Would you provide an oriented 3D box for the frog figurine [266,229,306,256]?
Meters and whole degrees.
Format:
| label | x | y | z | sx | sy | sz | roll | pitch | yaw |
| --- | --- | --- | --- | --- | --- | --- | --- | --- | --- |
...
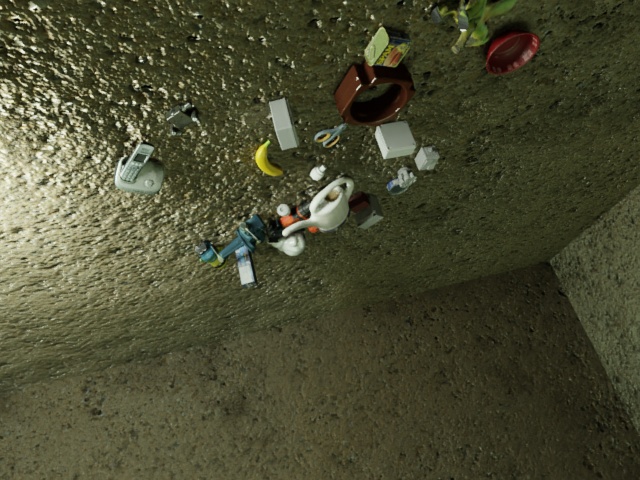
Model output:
| label | x | y | z | sx | sy | sz | roll | pitch | yaw |
| --- | --- | --- | --- | --- | --- | --- | --- | --- | --- |
| frog figurine | -0.143 | 0.013 | 2.215 | 0.160 | 0.123 | 0.136 | -10 | 176 | -42 |

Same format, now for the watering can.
| label | x | y | z | sx | sy | sz | roll | pitch | yaw |
| --- | --- | --- | --- | --- | --- | --- | --- | --- | --- |
| watering can | 0.006 | -0.100 | 1.983 | 0.350 | 0.105 | 0.220 | -43 | 150 | -11 |

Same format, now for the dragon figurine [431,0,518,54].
| label | x | y | z | sx | sy | sz | roll | pitch | yaw |
| --- | --- | --- | --- | --- | --- | --- | --- | --- | --- |
| dragon figurine | 0.421 | -0.621 | 1.291 | 0.244 | 0.124 | 0.402 | -30 | 161 | -15 |
